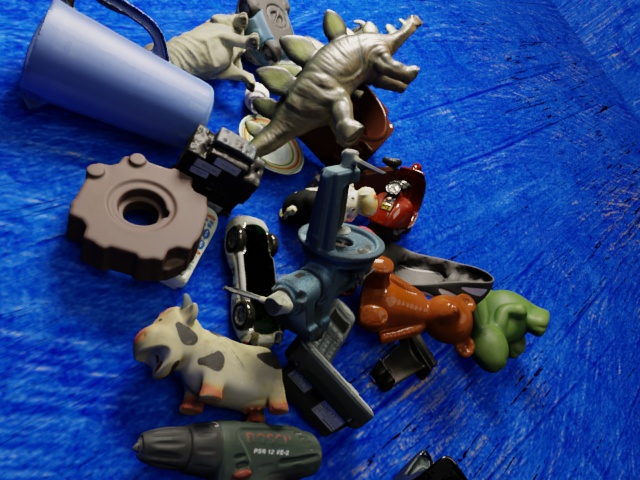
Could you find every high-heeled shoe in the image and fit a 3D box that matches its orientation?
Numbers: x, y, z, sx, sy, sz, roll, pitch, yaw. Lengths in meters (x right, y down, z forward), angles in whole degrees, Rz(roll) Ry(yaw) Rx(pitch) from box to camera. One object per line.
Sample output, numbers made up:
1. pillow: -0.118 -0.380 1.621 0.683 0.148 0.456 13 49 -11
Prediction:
1. high-heeled shoe: 0.173 0.040 0.924 0.248 0.145 0.086 37 46 -15

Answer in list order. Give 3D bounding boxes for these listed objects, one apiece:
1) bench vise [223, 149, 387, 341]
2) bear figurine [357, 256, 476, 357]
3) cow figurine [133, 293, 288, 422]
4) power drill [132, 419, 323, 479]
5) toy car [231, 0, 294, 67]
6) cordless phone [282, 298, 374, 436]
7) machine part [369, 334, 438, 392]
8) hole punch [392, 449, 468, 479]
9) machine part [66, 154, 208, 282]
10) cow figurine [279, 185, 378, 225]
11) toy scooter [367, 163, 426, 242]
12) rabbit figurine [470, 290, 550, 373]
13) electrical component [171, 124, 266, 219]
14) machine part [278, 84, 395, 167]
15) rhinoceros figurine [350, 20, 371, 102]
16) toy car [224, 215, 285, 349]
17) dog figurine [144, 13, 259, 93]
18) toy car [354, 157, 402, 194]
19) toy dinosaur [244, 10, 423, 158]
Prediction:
1. bench vise: 0.007 0.002 0.705 0.223 0.240 0.129 -14 33 -44
2. bear figurine: 0.158 0.112 0.847 0.196 0.131 0.120 11 67 6
3. cow figurine: -0.134 0.148 0.662 0.195 0.085 0.127 24 41 -31
4. power drill: -0.092 0.309 0.609 0.232 0.086 0.207 7 52 -37
5. toy car: -0.107 -0.384 1.009 0.109 0.103 0.161 -26 94 -46
6. cordless phone: 0.029 0.175 0.783 0.146 0.089 0.184 47 32 -2
7. machine part: 0.138 0.199 0.874 0.139 0.039 0.084 -15 78 -44
8. hole punch: 0.154 0.371 0.756 0.116 0.092 0.142 -32 87 -15
9. machine part: -0.232 -0.031 0.698 0.179 0.056 0.179 13 50 -16
10. cow figurine: 0.009 -0.056 0.850 0.098 0.167 0.068 -11 95 -36
11. toy scooter: 0.144 -0.072 0.957 0.075 0.135 0.184 22 15 20
12. rabbit figurine: 0.321 0.159 0.978 0.159 0.121 0.170 46 42 5
13. electrical component: -0.148 -0.101 0.778 0.115 0.134 0.058 27 50 -24
14. machine part: 0.037 -0.241 1.030 0.201 0.087 0.201 46 42 -5
15. rhinoceros figurine: 0.067 -0.345 1.023 0.112 0.073 0.190 28 47 -6
16. toy car: -0.094 0.058 0.774 0.073 0.056 0.202 11 59 -39
17. dog figurine: -0.215 -0.320 0.902 0.190 0.121 0.172 -7 33 -22
18. toy car: 0.091 -0.106 0.982 0.053 0.089 0.202 17 20 29
19. toy dinosaur: 0.001 -0.242 0.886 0.198 0.105 0.471 45 76 1
